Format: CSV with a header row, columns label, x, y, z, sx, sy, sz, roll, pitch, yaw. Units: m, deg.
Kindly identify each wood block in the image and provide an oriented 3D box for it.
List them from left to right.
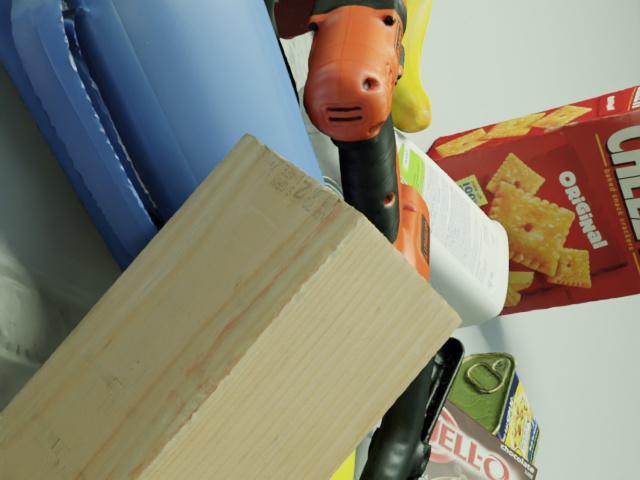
label,x,y,z,sx,sy,sz,roll,pitch,yaw
wood block,-0.052,0.071,0.442,0.206,0.090,0.090,-49,135,-3

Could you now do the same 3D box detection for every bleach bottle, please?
label,x,y,z,sx,sy,sz,roll,pitch,yaw
bleach bottle,0.059,-0.034,0.806,0.250,0.068,0.102,45,40,-39

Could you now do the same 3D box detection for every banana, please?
label,x,y,z,sx,sy,sz,roll,pitch,yaw
banana,0.068,-0.142,0.848,0.037,0.070,0.197,17,48,-11

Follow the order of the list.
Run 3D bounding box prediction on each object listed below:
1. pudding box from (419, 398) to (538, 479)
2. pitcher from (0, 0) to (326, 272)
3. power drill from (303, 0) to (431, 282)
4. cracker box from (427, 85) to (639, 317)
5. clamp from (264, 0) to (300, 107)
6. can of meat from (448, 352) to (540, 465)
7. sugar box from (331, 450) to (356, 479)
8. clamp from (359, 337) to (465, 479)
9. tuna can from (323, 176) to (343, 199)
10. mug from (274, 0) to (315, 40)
label,x,y,z,sx,sy,sz,roll,pitch,yaw
pudding box,0.099,0.173,0.778,0.113,0.039,0.090,40,41,-7
pitcher,-0.069,-0.043,0.529,0.149,0.145,0.243,-36,117,-28
power drill,0.032,-0.069,0.648,0.184,0.057,0.187,-77,160,-49
cracker box,0.214,-0.029,0.910,0.164,0.214,0.072,67,31,-19
clamp,-0.054,-0.131,0.622,0.036,0.165,0.210,-25,132,-18
can of meat,0.141,0.158,0.881,0.084,0.058,0.102,63,35,-29
sugar box,-0.021,0.167,0.616,0.093,0.048,0.176,40,46,-49
clamp,0.050,0.128,0.679,0.120,0.039,0.171,47,59,-61
tuna can,-0.005,0.001,0.708,0.086,0.034,0.086,34,49,-53
mug,-0.026,-0.179,0.696,0.117,0.093,0.081,80,21,-60
